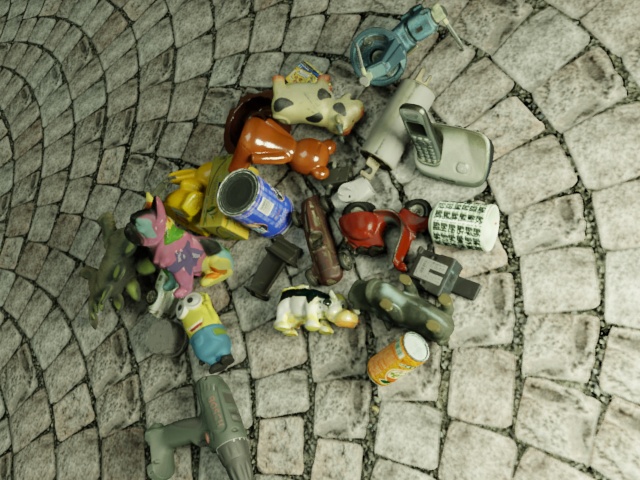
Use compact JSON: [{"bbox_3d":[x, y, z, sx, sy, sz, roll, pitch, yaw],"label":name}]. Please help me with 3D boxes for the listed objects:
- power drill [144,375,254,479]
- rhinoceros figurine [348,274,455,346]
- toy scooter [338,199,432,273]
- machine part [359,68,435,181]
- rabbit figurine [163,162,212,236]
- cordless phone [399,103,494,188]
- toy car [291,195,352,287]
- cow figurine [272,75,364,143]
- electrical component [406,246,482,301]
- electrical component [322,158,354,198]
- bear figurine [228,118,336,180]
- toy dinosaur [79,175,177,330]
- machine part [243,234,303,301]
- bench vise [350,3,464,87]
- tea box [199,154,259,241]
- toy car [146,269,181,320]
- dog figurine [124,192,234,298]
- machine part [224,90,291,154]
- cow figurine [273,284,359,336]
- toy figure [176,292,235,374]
[{"bbox_3d":[-0.236,0.393,1.034,0.207,0.086,0.232,-31,58,20],"label":"power drill"},{"bbox_3d":[0.138,0.113,0.917,0.191,0.112,0.073,20,66,22],"label":"rhinoceros figurine"},{"bbox_3d":[0.118,-0.005,0.990,0.184,0.075,0.135,-2,72,24],"label":"toy scooter"},{"bbox_3d":[0.152,-0.224,1.051,0.079,0.079,0.243,28,87,34],"label":"machine part"},{"bbox_3d":[-0.277,-0.111,1.248,0.163,0.121,0.173,17,67,43],"label":"rabbit figurine"},{"bbox_3d":[0.219,-0.176,0.930,0.147,0.184,0.088,22,79,34],"label":"cordless phone"},{"bbox_3d":[-0.002,-0.003,1.070,0.089,0.053,0.202,-27,62,22],"label":"toy car"},{"bbox_3d":[-0.005,-0.274,1.123,0.195,0.085,0.127,3,80,4],"label":"cow figurine"},{"bbox_3d":[0.212,0.066,0.924,0.119,0.047,0.075,27,87,36],"label":"electrical component"},{"bbox_3d":[0.038,-0.127,1.100,0.063,0.021,0.094,-6,52,27],"label":"electrical component"},{"bbox_3d":[-0.076,-0.178,1.122,0.132,0.196,0.120,131,154,-57],"label":"bear figurine"},{"bbox_3d":[-0.441,0.029,1.227,0.199,0.105,0.471,46,116,42],"label":"toy dinosaur"},{"bbox_3d":[-0.097,0.060,1.108,0.084,0.039,0.139,34,89,29],"label":"machine part"},{"bbox_3d":[0.144,-0.371,1.059,0.224,0.128,0.241,-9,32,34],"label":"bench vise"},{"bbox_3d":[-0.198,-0.092,1.186,0.068,0.098,0.169,-4,71,29],"label":"tea box"},{"bbox_3d":[-0.331,0.080,1.209,0.056,0.073,0.201,5,74,32],"label":"toy car"},{"bbox_3d":[-0.289,-0.001,1.104,0.191,0.219,0.109,-24,23,-23],"label":"dog figurine"},{"bbox_3d":[-0.142,-0.259,1.243,0.179,0.056,0.179,-10,68,27],"label":"machine part"},{"bbox_3d":[-0.004,0.128,1.014,0.167,0.068,0.098,-8,62,26],"label":"cow figurine"},{"bbox_3d":[-0.238,0.189,1.113,0.082,0.089,0.180,-28,66,-16],"label":"toy figure"}]
